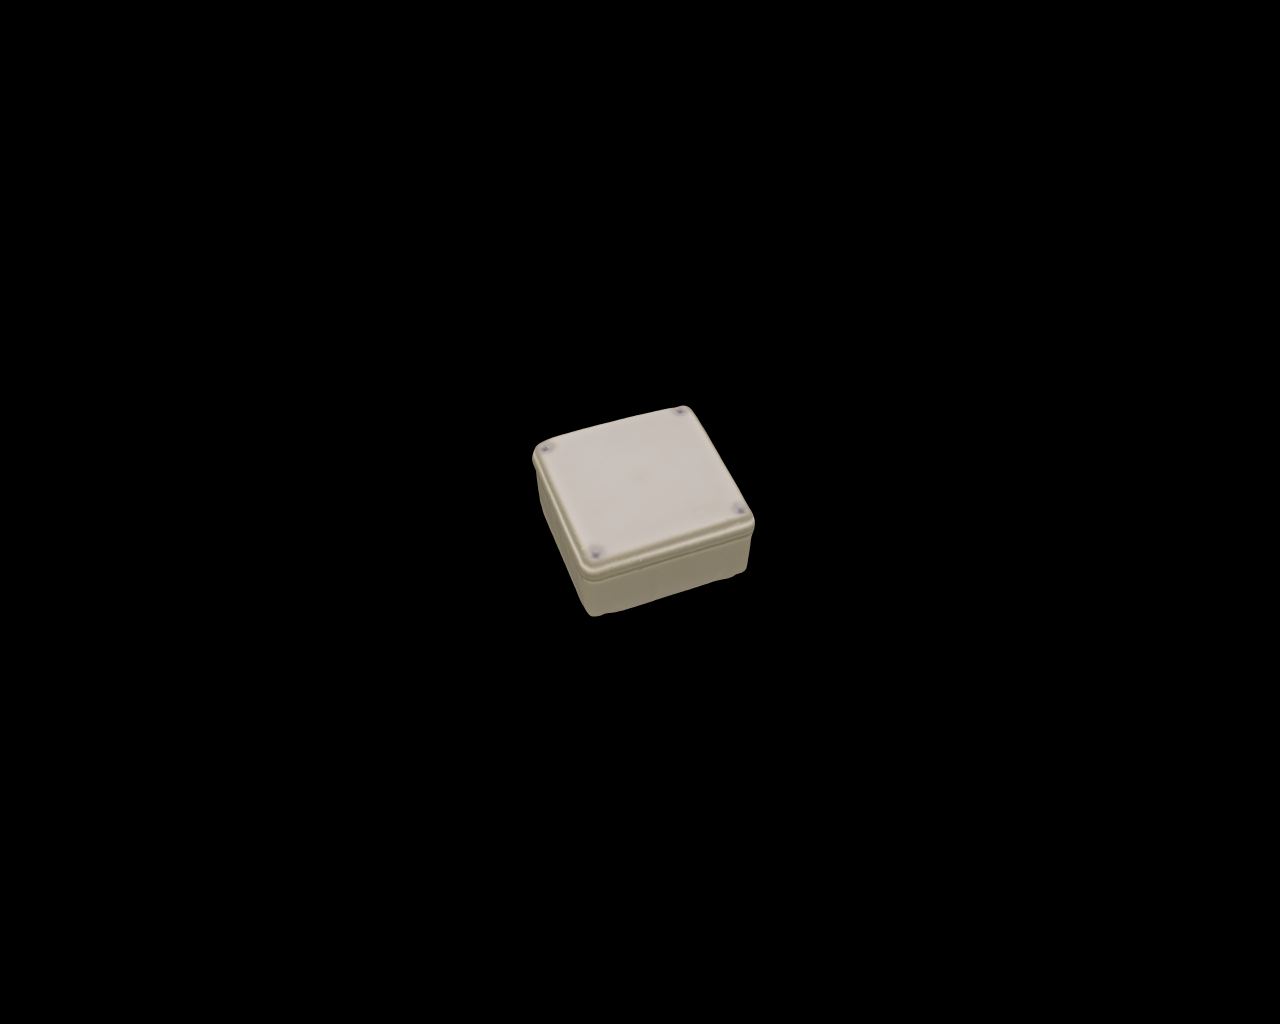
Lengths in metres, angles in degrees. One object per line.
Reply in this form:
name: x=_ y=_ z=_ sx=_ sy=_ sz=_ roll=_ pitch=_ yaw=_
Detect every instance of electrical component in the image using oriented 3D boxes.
electrical component: x=0.001 y=-0.003 z=0.650 sx=0.109 sy=0.109 sz=0.056 roll=-16 pitch=-39 yaw=-13
